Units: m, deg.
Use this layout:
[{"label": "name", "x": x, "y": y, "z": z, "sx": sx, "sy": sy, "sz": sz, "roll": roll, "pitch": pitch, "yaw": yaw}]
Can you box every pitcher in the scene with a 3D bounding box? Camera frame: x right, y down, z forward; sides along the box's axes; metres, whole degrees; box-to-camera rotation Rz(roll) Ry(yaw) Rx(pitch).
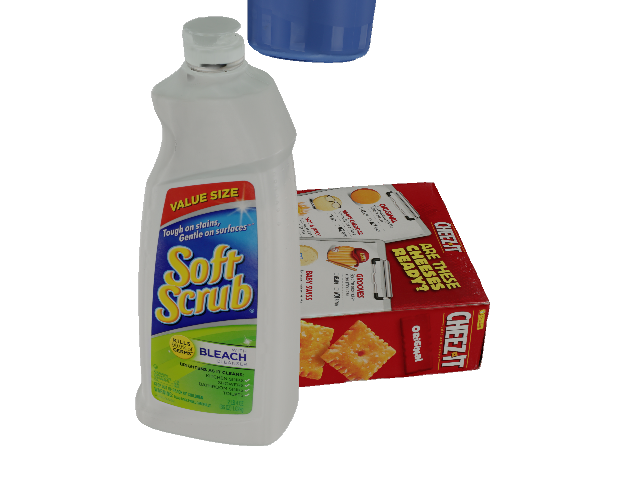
[{"label": "pitcher", "x": 0.004, "y": -0.275, "z": 0.891, "sx": 0.145, "sy": 0.243, "sz": 0.149, "roll": 7, "pitch": 19, "yaw": 8}]

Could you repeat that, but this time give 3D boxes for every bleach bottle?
[{"label": "bleach bottle", "x": -0.062, "y": -0.002, "z": 0.602, "sx": 0.103, "sy": 0.251, "sz": 0.068, "roll": 9, "pitch": 32, "yaw": 14}]

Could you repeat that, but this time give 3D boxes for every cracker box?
[{"label": "cracker box", "x": -0.001, "y": 0.032, "z": 0.795, "sx": 0.213, "sy": 0.072, "sz": 0.164, "roll": -4, "pitch": 35, "yaw": -8}]
